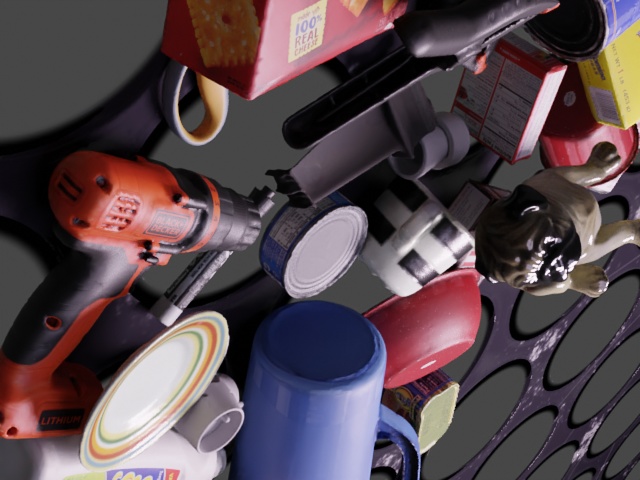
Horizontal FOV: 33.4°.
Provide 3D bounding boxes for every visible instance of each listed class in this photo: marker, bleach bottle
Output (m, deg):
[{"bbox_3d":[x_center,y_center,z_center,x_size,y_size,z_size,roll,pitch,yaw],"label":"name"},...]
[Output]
[{"bbox_3d":[-0.074,0.010,0.754,0.121,0.020,0.020,-50,150,-1],"label":"marker"},{"bbox_3d":[-0.150,0.169,0.792,0.250,0.068,0.103,8,118,-59],"label":"bleach bottle"}]

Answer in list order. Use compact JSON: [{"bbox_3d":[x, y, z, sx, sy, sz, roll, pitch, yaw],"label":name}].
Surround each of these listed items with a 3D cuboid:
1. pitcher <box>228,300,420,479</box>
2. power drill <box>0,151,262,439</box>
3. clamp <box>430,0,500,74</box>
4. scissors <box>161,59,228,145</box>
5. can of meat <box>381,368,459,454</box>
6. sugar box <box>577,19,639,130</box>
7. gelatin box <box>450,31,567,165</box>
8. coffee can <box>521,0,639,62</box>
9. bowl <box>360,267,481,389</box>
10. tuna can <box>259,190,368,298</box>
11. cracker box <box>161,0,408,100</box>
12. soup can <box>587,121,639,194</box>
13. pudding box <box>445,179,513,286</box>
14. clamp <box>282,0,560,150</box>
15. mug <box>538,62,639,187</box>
[{"bbox_3d":[-0.002,0.174,0.918,0.149,0.145,0.243,-25,139,-35],"label":"pitcher"},{"bbox_3d":[-0.130,0.035,0.674,0.188,0.057,0.184,-58,151,11],"label":"power drill"},{"bbox_3d":[0.116,-0.189,0.759,0.120,0.039,0.171,-35,154,-5],"label":"clamp"},{"bbox_3d":[-0.057,-0.141,0.610,0.096,0.016,0.202,-30,145,-33],"label":"scissors"},{"bbox_3d":[0.088,0.153,1.066,0.057,0.084,0.102,-32,146,-28],"label":"can of meat"},{"bbox_3d":[0.295,-0.177,0.894,0.176,0.048,0.093,-33,120,-15],"label":"sugar box"},{"bbox_3d":[0.148,-0.116,0.852,0.030,0.073,0.089,-23,141,-38],"label":"gelatin box"},{"bbox_3d":[0.222,-0.217,0.808,0.140,0.103,0.103,-40,149,-17],"label":"coffee can"},{"bbox_3d":[0.086,0.089,0.962,0.162,0.055,0.162,-25,162,-9],"label":"bowl"},{"bbox_3d":[-0.005,0.001,0.820,0.086,0.034,0.086,-33,146,-26],"label":"tuna can"},{"bbox_3d":[0.007,-0.197,0.547,0.163,0.072,0.214,-36,150,-47],"label":"cracker box"},{"bbox_3d":[0.282,-0.105,1.048,0.068,0.069,0.102,-1,125,-53],"label":"soup can"},{"bbox_3d":[0.141,0.001,1.008,0.089,0.039,0.114,7,119,-56],"label":"pudding box"},{"bbox_3d":[0.076,-0.126,0.700,0.209,0.036,0.165,-31,180,-38],"label":"clamp"},{"bbox_3d":[0.247,-0.112,0.964,0.117,0.093,0.081,-24,147,12],"label":"mug"}]
